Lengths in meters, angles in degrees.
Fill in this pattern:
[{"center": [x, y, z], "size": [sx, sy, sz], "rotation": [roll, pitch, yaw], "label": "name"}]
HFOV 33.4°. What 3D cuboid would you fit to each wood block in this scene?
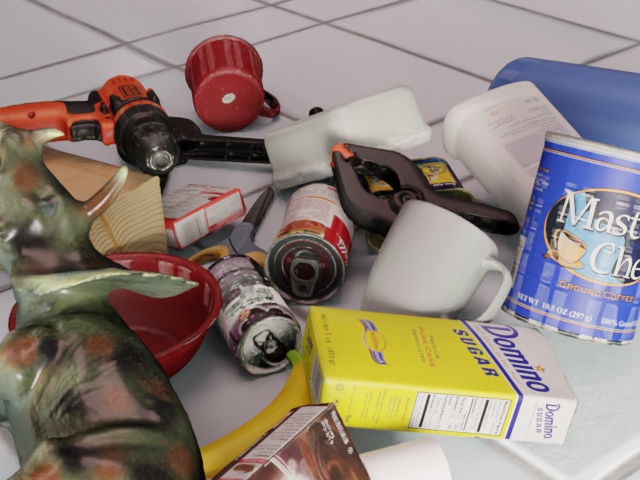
[{"center": [-0.248, -0.023, 0.960], "size": [0.206, 0.091, 0.090], "rotation": [16, 34, 29], "label": "wood block"}]

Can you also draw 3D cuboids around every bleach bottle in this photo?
[{"center": [0.209, -0.032, 0.921], "size": [0.102, 0.068, 0.251], "rotation": [-21, 53, -13], "label": "bleach bottle"}]

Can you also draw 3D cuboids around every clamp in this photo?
[{"center": [-0.163, -0.093, 1.130], "size": [0.164, 0.036, 0.210], "rotation": [-26, 35, -35], "label": "clamp"}, {"center": [0.083, -0.029, 0.913], "size": [0.120, 0.039, 0.171], "rotation": [-32, 71, -27], "label": "clamp"}]

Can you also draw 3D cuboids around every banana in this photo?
[{"center": [-0.050, 0.136, 0.721], "size": [0.070, 0.037, 0.197], "rotation": [0, 23, 41], "label": "banana"}]

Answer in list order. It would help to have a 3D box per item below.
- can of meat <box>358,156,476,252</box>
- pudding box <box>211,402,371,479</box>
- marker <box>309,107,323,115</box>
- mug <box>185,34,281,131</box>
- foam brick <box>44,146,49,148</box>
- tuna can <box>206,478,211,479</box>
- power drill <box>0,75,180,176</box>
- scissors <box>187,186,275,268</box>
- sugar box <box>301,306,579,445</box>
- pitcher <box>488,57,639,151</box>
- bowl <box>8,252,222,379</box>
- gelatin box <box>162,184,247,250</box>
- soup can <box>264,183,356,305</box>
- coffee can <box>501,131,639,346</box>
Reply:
[{"center": [0.084, -0.035, 0.989], "size": [0.102, 0.057, 0.084], "rotation": [-6, 28, -6], "label": "can of meat"}, {"center": [-0.007, 0.161, 0.592], "size": [0.039, 0.113, 0.089], "rotation": [-17, 14, 45], "label": "pudding box"}, {"center": [0.005, -0.119, 1.182], "size": [0.020, 0.020, 0.121], "rotation": [-7, 30, -8], "label": "marker"}, {"center": [-0.097, -0.173, 1.231], "size": [0.117, 0.093, 0.081], "rotation": [26, 26, -24], "label": "mug"}, {"center": [-0.302, -0.066, 1.080], "size": [0.078, 0.053, 0.051], "rotation": [22, 37, 34], "label": "foam brick"}, {"center": [-0.050, 0.181, 0.639], "size": [0.086, 0.034, 0.086], "rotation": [-2, 29, 1], "label": "tuna can"}, {"center": [-0.224, -0.091, 0.928], "size": [0.187, 0.057, 0.185], "rotation": [-8, 25, -18], "label": "power drill"}, {"center": [-0.056, 0.000, 0.977], "size": [0.096, 0.016, 0.201], "rotation": [11, 33, 27], "label": "scissors"}, {"center": [0.080, 0.092, 0.741], "size": [0.176, 0.048, 0.093], "rotation": [4, 28, -10], "label": "sugar box"}, {"center": [0.286, -0.101, 1.036], "size": [0.144, 0.149, 0.243], "rotation": [-39, 41, -25], "label": "pitcher"}, {"center": [-0.153, 0.071, 0.819], "size": [0.162, 0.055, 0.162], "rotation": [-2, 29, 1], "label": "bowl"}, {"center": [-0.125, -0.022, 0.998], "size": [0.073, 0.030, 0.089], "rotation": [6, 27, 42], "label": "gelatin box"}, {"center": [-0.006, 0.001, 0.921], "size": [0.068, 0.068, 0.102], "rotation": [2, 29, 8], "label": "soup can"}, {"center": [0.204, -0.003, 0.805], "size": [0.103, 0.140, 0.103], "rotation": [13, 9, -2], "label": "coffee can"}]
